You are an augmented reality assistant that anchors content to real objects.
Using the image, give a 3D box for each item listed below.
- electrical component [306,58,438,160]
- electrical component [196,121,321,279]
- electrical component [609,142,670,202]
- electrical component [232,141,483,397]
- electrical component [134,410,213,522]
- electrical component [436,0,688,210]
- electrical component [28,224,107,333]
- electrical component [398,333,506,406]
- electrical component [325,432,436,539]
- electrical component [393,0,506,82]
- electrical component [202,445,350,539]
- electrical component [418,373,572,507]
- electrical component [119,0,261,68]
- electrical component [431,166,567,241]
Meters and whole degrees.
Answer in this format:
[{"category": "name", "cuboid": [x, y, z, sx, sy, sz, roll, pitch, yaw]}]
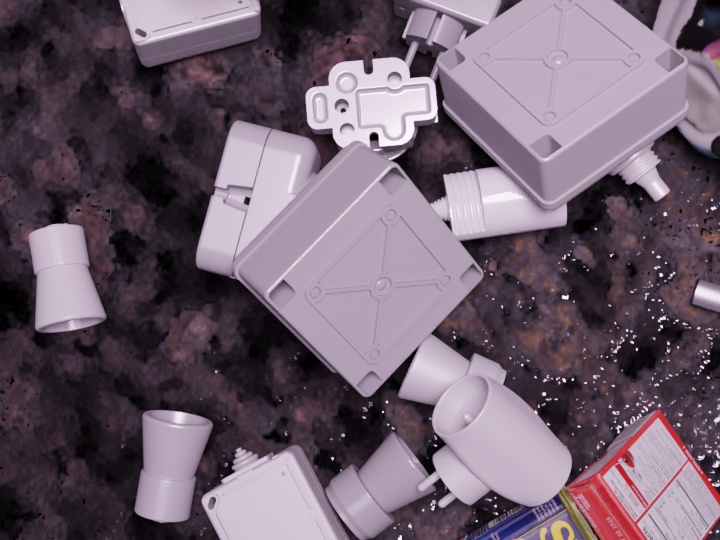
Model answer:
[{"category": "electrical component", "cuboid": [0.008, -0.098, 0.674, 0.078, 0.057, 0.058, -5, 86, 3]}, {"category": "electrical component", "cuboid": [-0.059, -0.039, 0.675, 0.059, 0.053, 0.095, 15, 87, 4]}, {"category": "electrical component", "cuboid": [0.171, -0.070, 0.675, 0.035, 0.035, 0.061, -39, 88, 0]}, {"category": "electrical component", "cuboid": [0.000, 0.000, 0.639, 0.108, 0.056, 0.108, -46, 125, -6]}, {"category": "electrical component", "cuboid": [-0.119, 0.124, 0.673, 0.044, 0.044, 0.065, 10, 91, 4]}, {"category": "electrical component", "cuboid": [0.120, -0.108, 0.643, 0.109, 0.056, 0.108, -35, 57, -8]}, {"category": "electrical component", "cuboid": [-0.189, 0.004, 0.686, 0.044, 0.044, 0.065, -12, 81, 2]}, {"category": "electrical component", "cuboid": [0.057, 0.069, 0.665, 0.055, 0.045, 0.045, 24, 87, 4]}, {"category": "electrical component", "cuboid": [0.012, 0.134, 0.663, 0.055, 0.045, 0.045, -38, 85, 0]}, {"category": "electrical component", "cuboid": [0.051, -0.158, 0.681, 0.066, 0.047, 0.076, 22, 87, 4]}, {"category": "electrical component", "cuboid": [-0.051, 0.151, 0.657, 0.062, 0.061, 0.096, -29, 85, 1]}, {"category": "electrical component", "cuboid": [0.070, 0.110, 0.630, 0.079, 0.043, 0.077, -41, 116, 15]}, {"category": "electrical component", "cuboid": [-0.103, -0.174, 0.687, 0.096, 0.061, 0.061, -16, 85, -7]}, {"category": "electrical component", "cuboid": [0.085, -0.043, 0.673, 0.081, 0.043, 0.043, -8, 85, 2]}]
